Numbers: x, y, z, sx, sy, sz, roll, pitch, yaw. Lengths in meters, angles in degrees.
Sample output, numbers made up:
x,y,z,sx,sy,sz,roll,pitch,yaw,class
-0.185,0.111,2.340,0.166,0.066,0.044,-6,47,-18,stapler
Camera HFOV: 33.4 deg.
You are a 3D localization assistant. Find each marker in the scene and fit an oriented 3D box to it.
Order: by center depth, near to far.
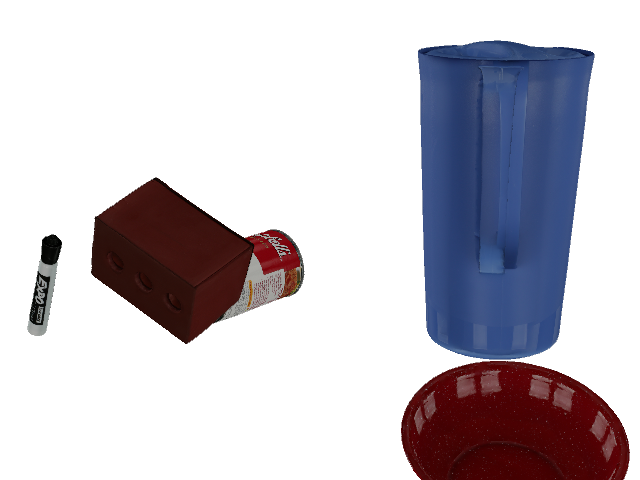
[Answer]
x,y,z,sx,sy,sz,roll,pitch,yaw,class
-0.269,0.044,1.043,0.020,0.121,0.020,13,35,-10,marker

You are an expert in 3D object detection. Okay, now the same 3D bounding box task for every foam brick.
x,y,z,sx,sy,sz,roll,pitch,yaw,class
-0.088,0.012,0.625,0.078,0.053,0.051,33,46,17,foam brick

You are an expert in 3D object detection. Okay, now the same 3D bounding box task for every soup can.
x,y,z,sx,sy,sz,roll,pitch,yaw,class
-0.075,0.033,1.005,0.069,0.068,0.102,0,13,45,soup can

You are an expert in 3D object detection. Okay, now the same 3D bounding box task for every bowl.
x,y,z,sx,sy,sz,roll,pitch,yaw,class
0.139,0.160,0.778,0.162,0.055,0.162,-1,35,0,bowl

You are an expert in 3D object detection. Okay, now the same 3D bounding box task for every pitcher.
x,y,z,sx,sy,sz,roll,pitch,yaw,class
0.138,-0.032,0.835,0.149,0.243,0.145,-10,18,-34,pitcher
